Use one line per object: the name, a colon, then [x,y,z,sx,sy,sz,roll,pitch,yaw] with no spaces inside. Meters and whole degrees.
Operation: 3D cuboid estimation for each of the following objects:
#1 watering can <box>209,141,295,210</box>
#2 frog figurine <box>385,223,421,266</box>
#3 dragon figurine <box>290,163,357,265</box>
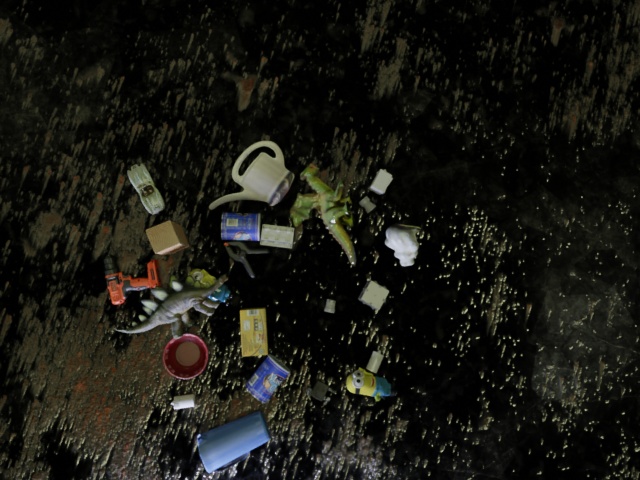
watering can: [-0.241,-0.207,1.940,0.224,0.103,0.350,35,81,-1]
frog figurine: [0.312,0.019,1.967,0.138,0.122,0.159,10,93,28]
dragon figurine: [0.006,-0.099,1.973,0.242,0.121,0.413,-6,82,11]
